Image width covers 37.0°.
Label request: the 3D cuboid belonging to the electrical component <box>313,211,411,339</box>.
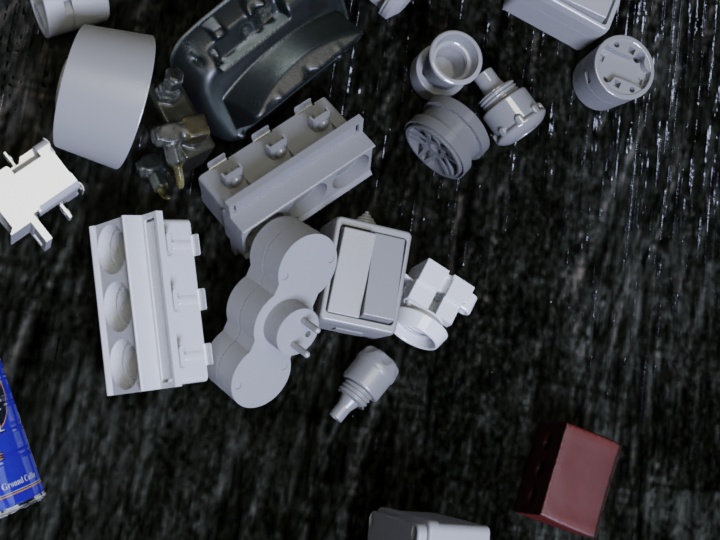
[{"bbox_3d":[0.000,0.000,0.822,0.062,0.061,0.096,13,80,-14],"label":"electrical component"}]

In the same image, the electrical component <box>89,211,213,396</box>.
[{"bbox_3d":[-0.149,0.025,0.771,0.063,0.079,0.121,-2,83,-46],"label":"electrical component"}]

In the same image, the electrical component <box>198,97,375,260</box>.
[{"bbox_3d":[-0.056,-0.073,0.813,0.121,0.078,0.063,-35,72,-17],"label":"electrical component"}]

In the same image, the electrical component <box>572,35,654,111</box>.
[{"bbox_3d":[0.213,-0.165,0.913,0.055,0.047,0.055,2,82,-16],"label":"electrical component"}]

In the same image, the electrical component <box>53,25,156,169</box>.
[{"bbox_3d":[-0.181,-0.124,0.767,0.064,0.099,0.099,14,79,-8],"label":"electrical component"}]

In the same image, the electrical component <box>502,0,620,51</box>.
[{"bbox_3d":[0.169,-0.239,0.902,0.096,0.061,0.061,26,77,-11],"label":"electrical component"}]

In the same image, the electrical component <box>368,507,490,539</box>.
[{"bbox_3d":[0.046,0.233,0.781,0.056,0.109,0.108,8,81,-18],"label":"electrical component"}]

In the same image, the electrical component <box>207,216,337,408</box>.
[{"bbox_3d":[-0.055,0.037,0.771,0.052,0.074,0.138,15,102,-46],"label":"electrical component"}]

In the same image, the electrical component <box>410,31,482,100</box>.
[{"bbox_3d":[0.068,-0.163,0.866,0.045,0.055,0.045,2,82,-16],"label":"electrical component"}]

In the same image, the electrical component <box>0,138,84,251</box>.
[{"bbox_3d":[-0.238,-0.057,0.772,0.064,0.042,0.081,-39,95,-20],"label":"electrical component"}]

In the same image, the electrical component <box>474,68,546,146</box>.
[{"bbox_3d":[0.119,-0.137,0.884,0.048,0.048,0.062,-34,86,-17],"label":"electrical component"}]

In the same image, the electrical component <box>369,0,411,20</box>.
[{"bbox_3d":[0.030,-0.244,0.854,0.051,0.080,0.080,39,74,-3],"label":"electrical component"}]

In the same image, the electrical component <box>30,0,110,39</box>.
[{"bbox_3d":[-0.215,-0.203,0.791,0.047,0.055,0.055,-19,88,-21],"label":"electrical component"}]

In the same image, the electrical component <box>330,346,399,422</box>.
[{"bbox_3d":[0.000,0.090,0.825,0.035,0.035,0.061,42,76,-7],"label":"electrical component"}]

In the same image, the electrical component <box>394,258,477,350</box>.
[{"bbox_3d":[0.053,0.029,0.843,0.066,0.048,0.055,33,68,-10],"label":"electrical component"}]
